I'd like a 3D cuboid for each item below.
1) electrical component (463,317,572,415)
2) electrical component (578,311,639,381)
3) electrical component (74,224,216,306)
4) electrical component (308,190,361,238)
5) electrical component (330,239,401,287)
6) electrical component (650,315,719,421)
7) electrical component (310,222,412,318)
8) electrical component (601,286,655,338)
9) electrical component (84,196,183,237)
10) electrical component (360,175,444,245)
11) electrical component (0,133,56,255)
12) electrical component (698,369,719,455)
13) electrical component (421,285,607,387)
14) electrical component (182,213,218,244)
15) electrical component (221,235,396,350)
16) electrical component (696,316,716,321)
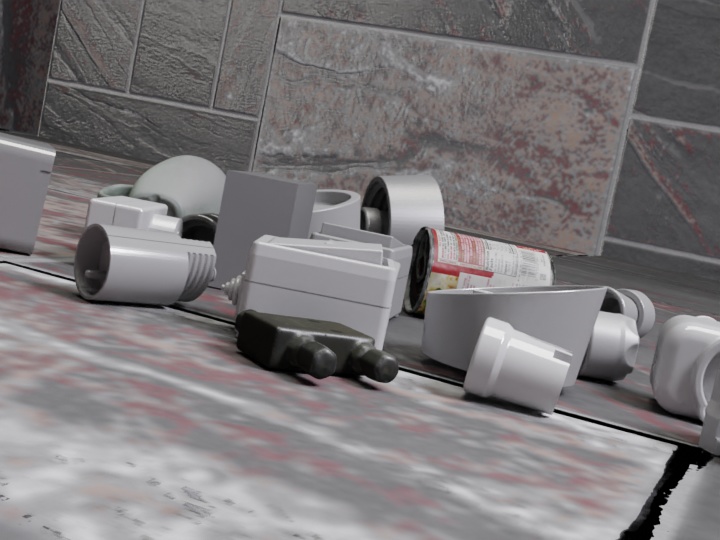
[{"bbox_3d":[0.080,0.050,0.544,0.046,0.040,0.040,19,7,10],"label":"electrical component"},{"bbox_3d":[0.142,0.046,0.682,0.062,0.043,0.043,9,6,-3],"label":"electrical component"},{"bbox_3d":[-0.121,-0.001,0.631,0.081,0.043,0.043,7,7,-41],"label":"electrical component"},{"bbox_3d":[-0.051,-0.031,0.941,0.108,0.060,0.108,-5,14,1],"label":"electrical component"},{"bbox_3d":[-0.003,0.014,0.668,0.047,0.055,0.055,15,6,3],"label":"electrical component"},{"bbox_3d":[0.218,0.062,0.617,0.095,0.053,0.059,12,6,12],"label":"electrical component"},{"bbox_3d":[0.000,0.000,0.770,0.062,0.061,0.096,12,6,11],"label":"electrical component"},{"bbox_3d":[0.220,0.038,0.918,0.045,0.045,0.055,16,7,43],"label":"electrical component"},{"bbox_3d":[-0.149,-0.022,0.768,0.076,0.047,0.083,11,5,1],"label":"electrical component"},{"bbox_3d":[0.029,-0.034,0.970,0.060,0.108,0.108,3,7,-16],"label":"electrical component"},{"bbox_3d":[-0.257,-0.059,0.770,0.057,0.078,0.113,13,4,-20],"label":"electrical component"},{"bbox_3d":[0.202,0.066,0.520,0.058,0.057,0.078,10,6,-15],"label":"electrical component"},{"bbox_3d":[0.085,0.030,0.616,0.099,0.064,0.099,11,5,-1],"label":"electrical component"},{"bbox_3d":[-0.121,-0.022,0.833,0.045,0.045,0.055,12,5,4],"label":"electrical component"},{"bbox_3d":[-0.030,0.010,0.608,0.096,0.061,0.061,11,5,-1],"label":"electrical component"},{"bbox_3d":[0.292,0.059,0.902,0.035,0.035,0.061,11,8,1],"label":"electrical component"}]
